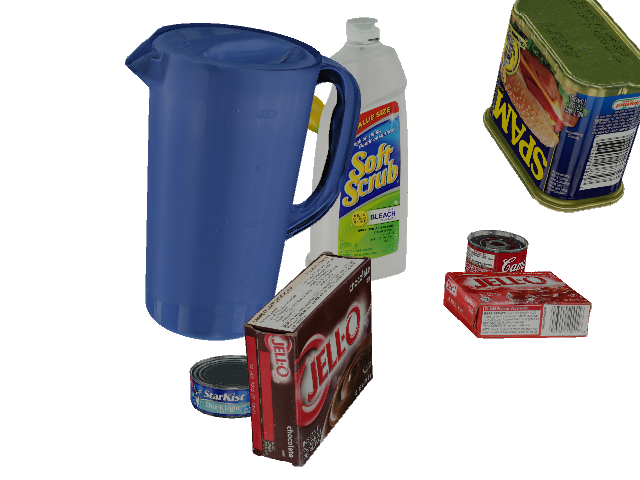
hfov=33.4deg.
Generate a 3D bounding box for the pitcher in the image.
[{"bbox_3d":[-0.069,-0.046,0.865,0.149,0.243,0.144,19,26,22],"label":"pitcher"}]

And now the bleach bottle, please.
[{"bbox_3d":[0.034,-0.086,1.028,0.102,0.251,0.068,-9,23,-18],"label":"bleach bottle"}]

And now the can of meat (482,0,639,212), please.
[{"bbox_3d":[0.139,-0.081,0.605,0.057,0.084,0.102,-9,45,-14],"label":"can of meat"}]

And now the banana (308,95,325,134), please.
[{"bbox_3d":[-0.072,-0.147,1.188,0.198,0.037,0.069,8,43,18],"label":"banana"}]

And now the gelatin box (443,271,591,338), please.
[{"bbox_3d":[0.144,0.046,0.792,0.089,0.030,0.073,1,16,-12],"label":"gelatin box"}]

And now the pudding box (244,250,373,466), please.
[{"bbox_3d":[-0.004,0.069,0.654,0.039,0.090,0.113,9,26,21],"label":"pudding box"}]

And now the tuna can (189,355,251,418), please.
[{"bbox_3d":[-0.085,0.143,1.045,0.086,0.034,0.086,1,14,-1],"label":"tuna can"}]

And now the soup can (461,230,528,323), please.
[{"bbox_3d":[0.196,0.047,1.212,0.068,0.102,0.068,3,19,-1],"label":"soup can"}]
